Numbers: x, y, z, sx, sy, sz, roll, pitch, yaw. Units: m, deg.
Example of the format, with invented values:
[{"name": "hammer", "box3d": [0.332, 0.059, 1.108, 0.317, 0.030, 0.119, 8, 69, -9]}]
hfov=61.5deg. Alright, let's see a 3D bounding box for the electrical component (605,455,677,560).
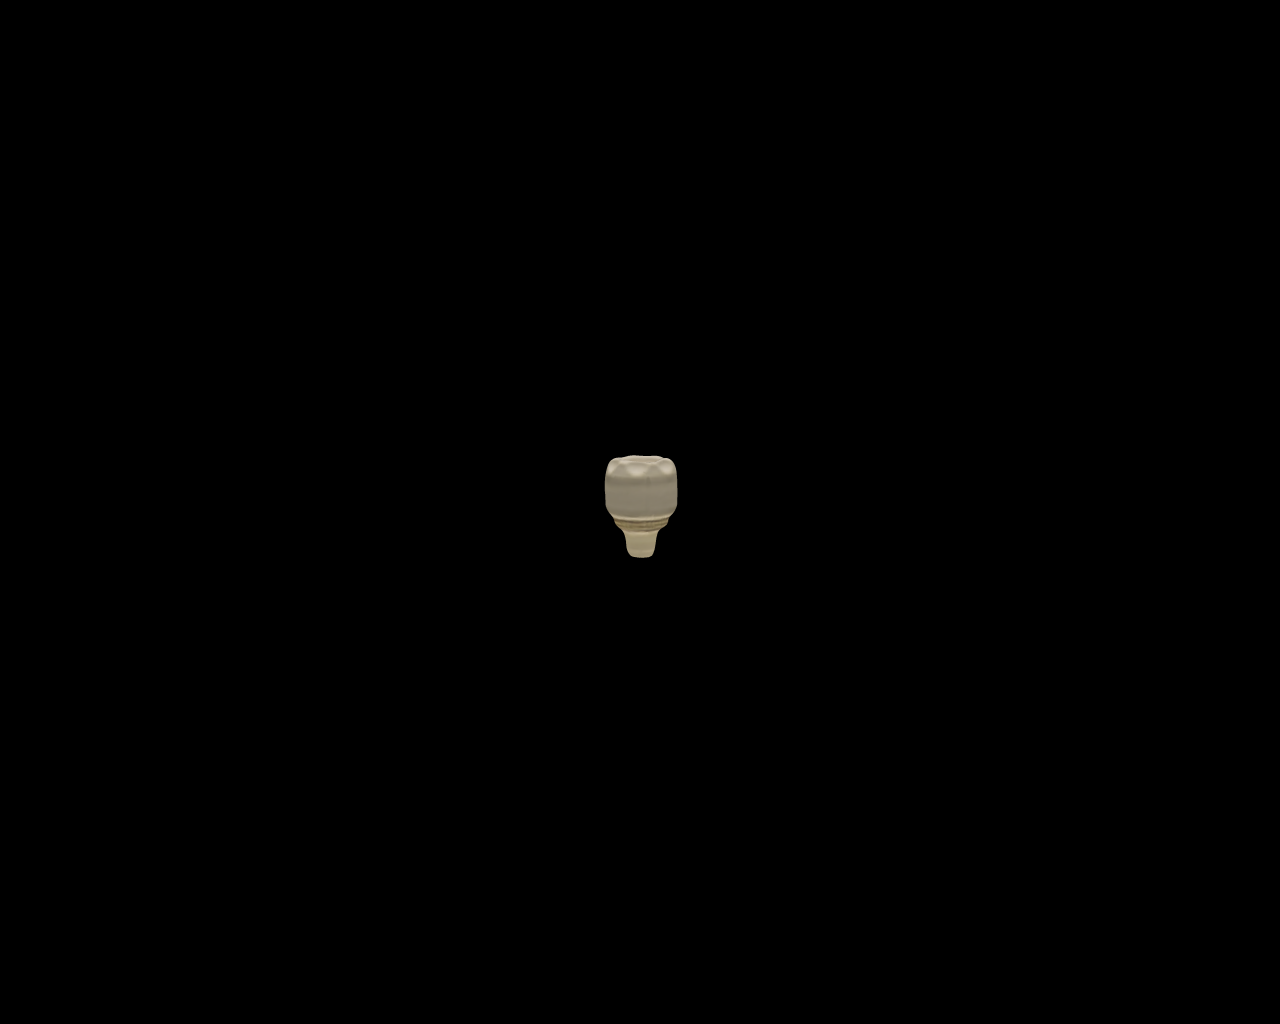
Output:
[{"name": "electrical component", "box3d": [0.001, -0.003, 0.650, 0.043, 0.062, 0.043, 0, 9, 0]}]
